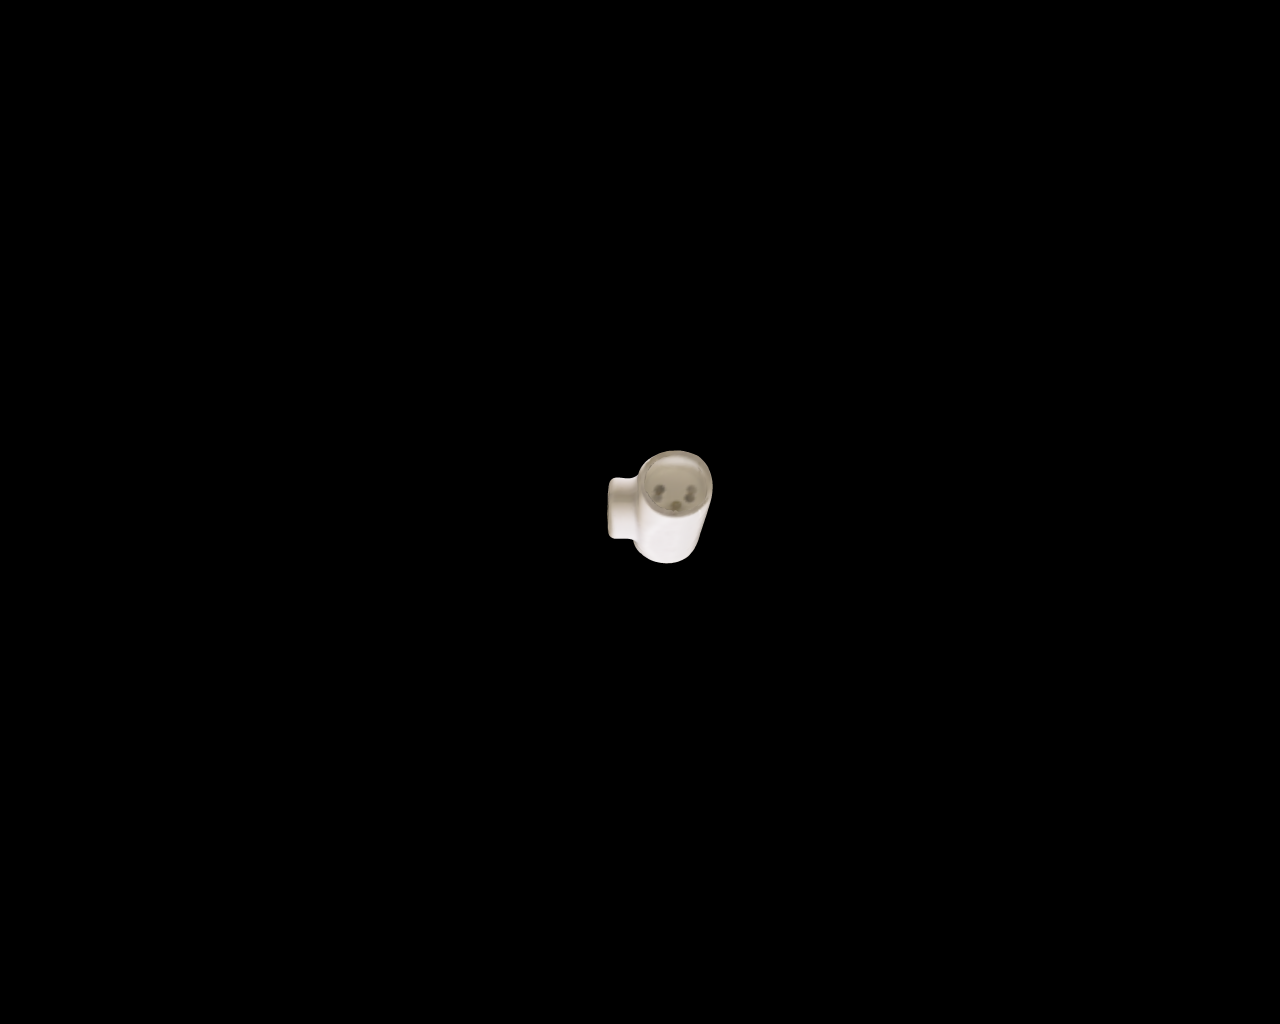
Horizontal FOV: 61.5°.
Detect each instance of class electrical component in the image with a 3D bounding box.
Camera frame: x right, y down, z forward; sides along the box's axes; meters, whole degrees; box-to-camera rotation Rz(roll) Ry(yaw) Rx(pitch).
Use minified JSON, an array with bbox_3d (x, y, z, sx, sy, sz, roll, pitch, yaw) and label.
[{"bbox_3d":[0.001,-0.003,0.650,0.079,0.044,0.077,1,-23,-3],"label":"electrical component"}]
